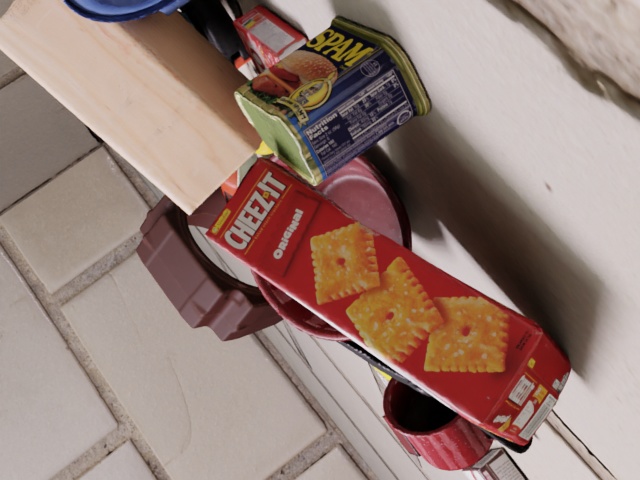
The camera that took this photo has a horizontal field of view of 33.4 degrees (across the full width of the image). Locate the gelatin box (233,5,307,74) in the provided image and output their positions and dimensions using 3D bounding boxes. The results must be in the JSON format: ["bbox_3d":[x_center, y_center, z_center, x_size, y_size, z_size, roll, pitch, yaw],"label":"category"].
[{"bbox_3d":[-0.025,-0.129,0.827,0.073,0.030,0.089,45,167,45],"label":"gelatin box"}]

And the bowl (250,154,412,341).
[{"bbox_3d":[0.016,-0.003,0.853,0.162,0.055,0.162,10,107,35],"label":"bowl"}]

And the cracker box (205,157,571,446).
[{"bbox_3d":[0.052,0.042,0.697,0.214,0.072,0.164,34,179,25],"label":"cracker box"}]

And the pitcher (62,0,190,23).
[{"bbox_3d":[-0.177,-0.276,0.770,0.243,0.144,0.149,54,134,25],"label":"pitcher"}]

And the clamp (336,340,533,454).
[{"bbox_3d":[0.099,0.117,0.911,0.210,0.036,0.164,25,162,22],"label":"clamp"}]

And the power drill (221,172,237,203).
[{"bbox_3d":[-0.047,-0.014,1.294,0.188,0.057,0.184,52,168,21],"label":"power drill"}]

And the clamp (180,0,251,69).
[{"bbox_3d":[-0.118,-0.225,0.930,0.171,0.039,0.120,60,179,-35],"label":"clamp"}]

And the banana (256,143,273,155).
[{"bbox_3d":[-0.078,-0.125,1.097,0.198,0.037,0.069,44,167,49],"label":"banana"}]

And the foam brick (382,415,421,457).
[{"bbox_3d":[0.116,0.188,1.143,0.051,0.078,0.053,54,170,2],"label":"foam brick"}]

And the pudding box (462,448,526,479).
[{"bbox_3d":[0.201,0.273,1.150,0.090,0.039,0.113,52,173,9],"label":"pudding box"}]

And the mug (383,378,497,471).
[{"bbox_3d":[0.128,0.167,1.013,0.117,0.093,0.081,0,142,34],"label":"mug"}]

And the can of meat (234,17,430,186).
[{"bbox_3d":[0.005,-0.086,0.661,0.057,0.084,0.102,59,170,-31],"label":"can of meat"}]

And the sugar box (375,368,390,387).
[{"bbox_3d":[0.080,0.128,1.202,0.093,0.048,0.176,40,163,55],"label":"sugar box"}]

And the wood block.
[{"bbox_3d":[-0.144,-0.132,0.848,0.206,0.090,0.090,42,-153,-14],"label":"wood block"}]
